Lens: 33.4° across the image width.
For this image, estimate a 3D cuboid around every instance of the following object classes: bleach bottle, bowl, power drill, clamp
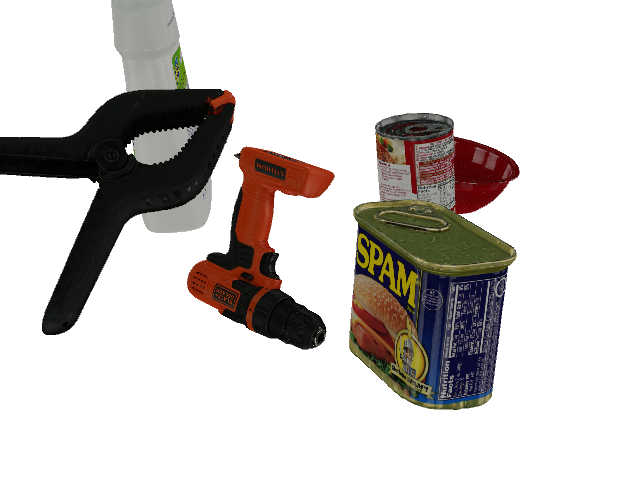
[{"bbox_3d":[-0.145,-0.133,0.954,0.068,0.251,0.102,-6,37,-2],"label":"bleach bottle"},{"bbox_3d":[0.147,-0.074,1.247,0.162,0.055,0.162,8,24,-4],"label":"bowl"},{"bbox_3d":[-0.049,0.006,1.129,0.185,0.188,0.057,23,8,33],"label":"power drill"},{"bbox_3d":[-0.140,-0.038,0.721,0.209,0.165,0.036,-25,-21,-22],"label":"clamp"}]

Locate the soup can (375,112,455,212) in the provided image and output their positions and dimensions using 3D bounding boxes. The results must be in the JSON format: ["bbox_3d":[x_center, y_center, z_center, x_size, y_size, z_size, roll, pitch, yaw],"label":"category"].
[{"bbox_3d":[0.085,-0.053,0.934,0.068,0.102,0.068,-4,23,2],"label":"soup can"}]

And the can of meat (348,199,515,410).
[{"bbox_3d":[0.056,0.033,0.577,0.057,0.084,0.102,-6,22,-24],"label":"can of meat"}]
